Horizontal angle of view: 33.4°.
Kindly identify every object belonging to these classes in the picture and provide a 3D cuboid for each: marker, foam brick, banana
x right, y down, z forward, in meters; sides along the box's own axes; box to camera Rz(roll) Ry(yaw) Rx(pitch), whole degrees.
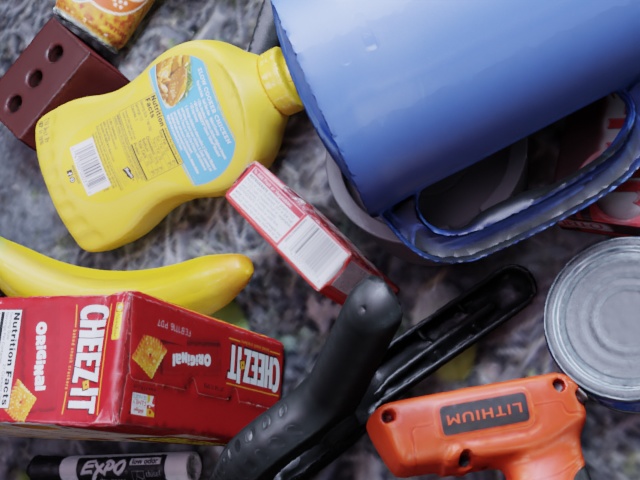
[{"bbox_3d":[-0.129,0.140,0.652,0.121,0.020,0.020,-7,72,24],"label":"marker"},{"bbox_3d":[-0.180,-0.101,0.732,0.078,0.051,0.053,-50,60,5],"label":"foam brick"},{"bbox_3d":[-0.130,0.028,0.662,0.198,0.069,0.037,7,51,17],"label":"banana"}]

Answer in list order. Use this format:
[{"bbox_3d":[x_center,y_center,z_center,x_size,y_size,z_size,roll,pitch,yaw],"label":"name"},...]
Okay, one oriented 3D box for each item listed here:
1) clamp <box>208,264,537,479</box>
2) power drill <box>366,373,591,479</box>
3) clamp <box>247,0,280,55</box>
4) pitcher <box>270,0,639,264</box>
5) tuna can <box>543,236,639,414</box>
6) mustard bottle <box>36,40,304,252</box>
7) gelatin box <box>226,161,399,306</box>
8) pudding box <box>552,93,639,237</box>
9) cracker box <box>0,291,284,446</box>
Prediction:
[{"bbox_3d":[0.017,0.082,0.556,0.210,0.164,0.036,-50,64,31],"label":"clamp"},{"bbox_3d":[0.077,0.165,0.494,0.184,0.057,0.187,-10,68,-7],"label":"power drill"},{"bbox_3d":[-0.030,-0.201,0.687,0.120,0.039,0.171,41,92,2],"label":"clamp"},{"bbox_3d":[0.105,-0.107,0.505,0.243,0.149,0.145,-24,48,4],"label":"pitcher"},{"bbox_3d":[0.157,0.042,0.536,0.086,0.033,0.086,-8,70,23],"label":"tuna can"},{"bbox_3d":[-0.081,-0.069,0.663,0.192,0.058,0.096,-24,83,21],"label":"mustard bottle"},{"bbox_3d":[-0.004,0.001,0.604,0.030,0.073,0.089,-47,60,4],"label":"gelatin box"},{"bbox_3d":[0.175,-0.055,0.554,0.090,0.039,0.113,9,78,28],"label":"pudding box"},{"bbox_3d":[-0.151,0.074,0.600,0.214,0.164,0.072,-3,76,25],"label":"cracker box"}]
